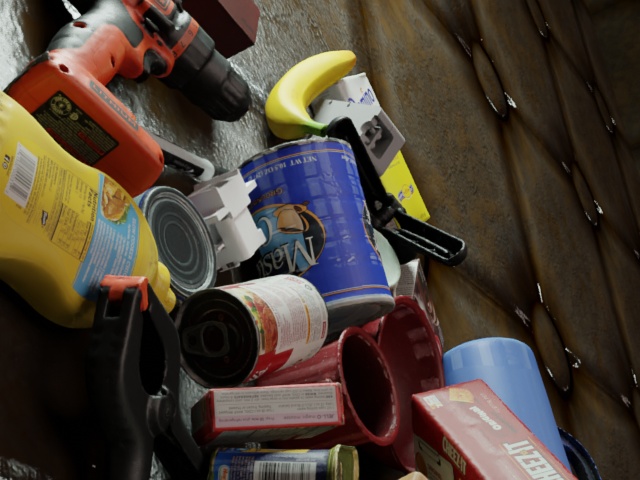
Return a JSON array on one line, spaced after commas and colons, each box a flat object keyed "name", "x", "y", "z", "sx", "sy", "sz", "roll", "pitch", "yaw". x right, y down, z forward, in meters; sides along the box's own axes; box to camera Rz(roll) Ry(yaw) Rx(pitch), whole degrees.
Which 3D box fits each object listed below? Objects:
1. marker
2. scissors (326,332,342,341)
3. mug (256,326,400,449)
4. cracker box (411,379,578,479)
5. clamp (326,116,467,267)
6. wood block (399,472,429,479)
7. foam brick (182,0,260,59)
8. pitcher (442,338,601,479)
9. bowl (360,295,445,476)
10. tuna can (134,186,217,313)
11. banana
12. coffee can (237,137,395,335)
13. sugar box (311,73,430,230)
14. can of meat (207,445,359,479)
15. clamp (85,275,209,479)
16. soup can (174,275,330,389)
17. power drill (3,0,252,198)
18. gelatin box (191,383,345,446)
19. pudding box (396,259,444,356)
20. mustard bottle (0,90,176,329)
[{"name": "marker", "x": -0.105, "y": -0.061, "z": 0.818, "sx": 0.121, "sy": 0.020, "sz": 0.020, "roll": 25, "pitch": 49, "yaw": -57}, {"name": "scissors", "x": 0.028, "y": 0.089, "z": 0.976, "sx": 0.096, "sy": 0.016, "sz": 0.201, "roll": 53, "pitch": 29, "yaw": -31}, {"name": "mug", "x": -0.001, "y": 0.121, "z": 0.809, "sx": 0.117, "sy": 0.082, "sz": 0.093, "roll": 10, "pitch": 62, "yaw": -62}, {"name": "cracker box", "x": 0.140, "y": 0.242, "z": 0.840, "sx": 0.164, "sy": 0.072, "sz": 0.214, "roll": -133, "pitch": -146, "yaw": -60}, {"name": "clamp", "x": 0.066, "y": -0.017, "z": 0.990, "sx": 0.165, "sy": 0.036, "sz": 0.210, "roll": 48, "pitch": -11, "yaw": 14}, {"name": "wood block", "x": 0.036, "y": 0.265, "z": 0.680, "sx": 0.091, "sy": 0.090, "sz": 0.205, "roll": 39, "pitch": 45, "yaw": -8}, {"name": "foam brick", "x": -0.095, "y": -0.198, "z": 0.911, "sx": 0.078, "sy": 0.051, "sz": 0.053, "roll": 48, "pitch": 32, "yaw": -37}, {"name": "pitcher", "x": 0.196, "y": 0.226, "z": 1.067, "sx": 0.149, "sy": 0.145, "sz": 0.243, "roll": 46, "pitch": 30, "yaw": -51}, {"name": "bowl", "x": 0.059, "y": 0.132, "z": 0.937, "sx": 0.162, "sy": 0.055, "sz": 0.162, "roll": 34, "pitch": 51, "yaw": -58}, {"name": "tuna can", "x": -0.108, "y": 0.007, "z": 0.739, "sx": 0.086, "sy": 0.034, "sz": 0.086, "roll": 45, "pitch": 34, "yaw": -42}, {"name": "banana", "x": -0.012, "y": -0.137, "z": 1.018, "sx": 0.197, "sy": 0.069, "sz": 0.037, "roll": -72, "pitch": 169, "yaw": -57}, {"name": "coffee can", "x": -0.006, "y": 0.001, "z": 0.871, "sx": 0.102, "sy": 0.103, "sz": 0.140, "roll": 14, "pitch": 58, "yaw": -61}, {"name": "sugar box", "x": 0.054, "y": -0.087, "z": 1.134, "sx": 0.176, "sy": 0.048, "sz": 0.093, "roll": 67, "pitch": 25, "yaw": -5}, {"name": "can of meat", "x": -0.023, "y": 0.163, "z": 0.697, "sx": 0.102, "sy": 0.084, "sz": 0.057, "roll": 51, "pitch": 39, "yaw": -75}, {"name": "clamp", "x": -0.107, "y": 0.108, "z": 0.616, "sx": 0.120, "sy": 0.039, "sz": 0.171, "roll": -62, "pitch": 145, "yaw": -62}, {"name": "soup can", "x": -0.045, "y": 0.061, "z": 0.739, "sx": 0.102, "sy": 0.069, "sz": 0.068, "roll": -9, "pitch": 79, "yaw": -61}, {"name": "power drill", "x": -0.129, "y": -0.111, "z": 0.742, "sx": 0.184, "sy": 0.057, "sz": 0.187, "roll": 41, "pitch": 32, "yaw": -24}, {"name": "gelatin box", "x": -0.036, "y": 0.115, "z": 0.704, "sx": 0.089, "sy": 0.073, "sz": 0.030, "roll": -1, "pitch": 73, "yaw": -16}, {"name": "pudding box", "x": 0.091, "y": 0.090, "z": 1.052, "sx": 0.090, "sy": 0.039, "sz": 0.113, "roll": -77, "pitch": 150, "yaw": -52}, {"name": "mustard bottle", "x": -0.150, "y": -0.002, "z": 0.629, "sx": 0.191, "sy": 0.058, "sz": 0.096, "roll": 41, "pitch": 44, "yaw": -45}]
